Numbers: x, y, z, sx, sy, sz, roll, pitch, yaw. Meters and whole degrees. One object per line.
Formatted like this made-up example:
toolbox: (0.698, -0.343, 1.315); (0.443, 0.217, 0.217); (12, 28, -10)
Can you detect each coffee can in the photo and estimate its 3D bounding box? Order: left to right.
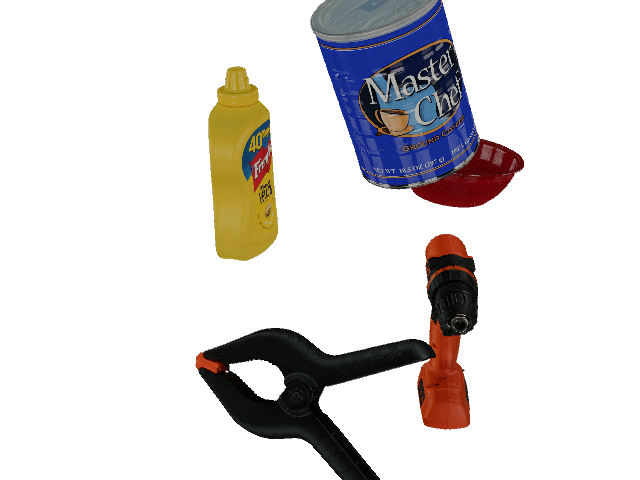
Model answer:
coffee can: (0.061, -0.127, 0.850); (0.103, 0.140, 0.103); (-15, 33, 10)

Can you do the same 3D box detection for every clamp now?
clamp: (-0.009, 0.120, 0.760); (0.172, 0.120, 0.039); (7, -7, 18)

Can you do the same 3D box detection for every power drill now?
power drill: (0.140, 0.107, 1.155); (0.057, 0.188, 0.184); (3, 25, 3)

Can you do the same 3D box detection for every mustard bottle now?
mustard bottle: (-0.080, -0.083, 1.091); (0.058, 0.192, 0.096); (7, 27, 19)

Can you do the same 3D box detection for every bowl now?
bowl: (0.159, -0.081, 1.282); (0.162, 0.055, 0.162); (6, 23, -3)
